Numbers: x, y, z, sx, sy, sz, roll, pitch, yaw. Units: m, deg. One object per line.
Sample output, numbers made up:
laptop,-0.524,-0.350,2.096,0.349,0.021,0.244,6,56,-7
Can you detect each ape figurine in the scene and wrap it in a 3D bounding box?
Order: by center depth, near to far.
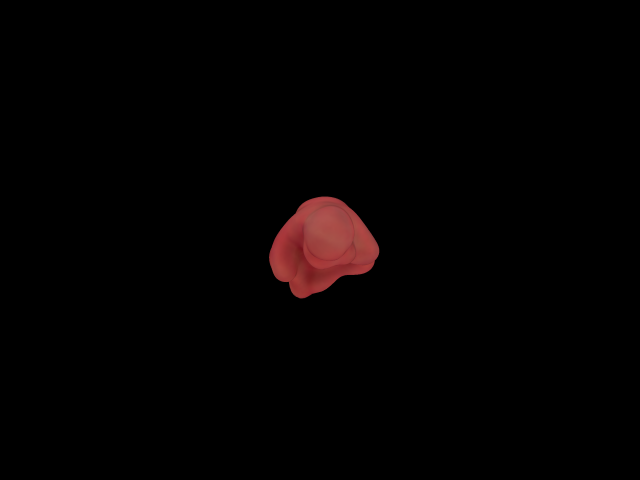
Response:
ape figurine,0.004,0.001,0.400,0.077,0.092,0.076,11,79,3
